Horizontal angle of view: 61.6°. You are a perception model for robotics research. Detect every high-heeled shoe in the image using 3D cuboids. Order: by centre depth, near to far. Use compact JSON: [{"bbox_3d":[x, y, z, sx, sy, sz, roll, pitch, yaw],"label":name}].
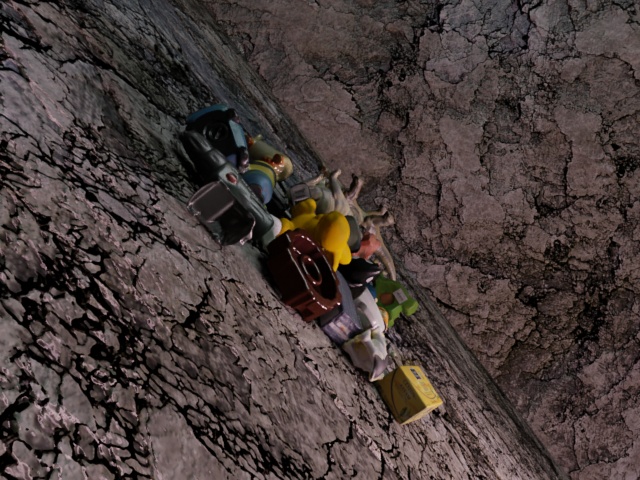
[{"bbox_3d":[0.102,0.078,1.290,0.248,0.145,0.086,11,75,-67],"label":"high-heeled shoe"}]

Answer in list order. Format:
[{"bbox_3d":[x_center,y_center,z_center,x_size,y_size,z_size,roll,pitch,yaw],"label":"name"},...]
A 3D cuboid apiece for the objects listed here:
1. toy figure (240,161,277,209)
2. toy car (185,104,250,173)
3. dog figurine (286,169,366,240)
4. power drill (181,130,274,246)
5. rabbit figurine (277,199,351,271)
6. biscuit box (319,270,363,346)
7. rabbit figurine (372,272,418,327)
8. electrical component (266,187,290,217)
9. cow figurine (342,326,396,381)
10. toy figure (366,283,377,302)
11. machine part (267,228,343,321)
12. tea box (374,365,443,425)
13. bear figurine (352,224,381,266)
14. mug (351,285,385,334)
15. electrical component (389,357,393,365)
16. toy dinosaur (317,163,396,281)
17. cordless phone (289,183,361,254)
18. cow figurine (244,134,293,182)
[{"bbox_3d":[-0.133,-0.112,1.120,0.089,0.082,0.180,15,18,-13],"label":"toy figure"},{"bbox_3d":[-0.194,-0.183,1.073,0.103,0.109,0.162,84,-19,-73],"label":"toy car"},{"bbox_3d":[0.013,-0.058,1.312,0.121,0.172,0.190,-28,-96,64],"label":"dog figurine"},{"bbox_3d":[-0.171,-0.081,0.918,0.232,0.086,0.207,51,3,-17],"label":"power drill"},{"bbox_3d":[-0.002,-0.003,1.109,0.122,0.173,0.162,-32,100,-37],"label":"rabbit figurine"},{"bbox_3d":[0.031,0.127,1.098,0.062,0.059,0.203,46,12,-21],"label":"biscuit box"},{"bbox_3d":[0.178,0.176,1.506,0.159,0.121,0.170,48,-9,19],"label":"rabbit figurine"},{"bbox_3d":[-0.125,-0.106,1.245,0.119,0.048,0.075,53,9,-2],"label":"electrical component"},{"bbox_3d":[0.111,0.227,1.079,0.098,0.068,0.167,61,16,14],"label":"cow figurine"},{"bbox_3d":[0.109,0.150,1.354,0.154,0.064,0.057,-34,121,-72],"label":"toy figure"},{"bbox_3d":[-0.028,0.061,0.989,0.179,0.056,0.179,48,23,-29],"label":"machine part"},{"bbox_3d":[0.185,0.315,1.105,0.098,0.068,0.169,56,12,22],"label":"tea box"},{"bbox_3d":[0.126,0.024,1.491,0.196,0.132,0.120,-23,108,-59],"label":"bear figurine"},{"bbox_3d":[0.100,0.165,1.183,0.107,0.081,0.110,56,-16,-12],"label":"mug"},{"bbox_3d":[0.134,0.247,1.235,0.094,0.021,0.063,45,12,-29],"label":"electrical component"},{"bbox_3d":[0.129,-0.041,1.686,0.471,0.198,0.105,51,10,-4],"label":"toy dinosaur"},{"bbox_3d":[0.011,-0.049,1.237,0.089,0.147,0.184,-49,125,-77],"label":"cordless phone"},{"bbox_3d":[-0.148,-0.205,1.295,0.195,0.085,0.127,33,10,22],"label":"cow figurine"}]
